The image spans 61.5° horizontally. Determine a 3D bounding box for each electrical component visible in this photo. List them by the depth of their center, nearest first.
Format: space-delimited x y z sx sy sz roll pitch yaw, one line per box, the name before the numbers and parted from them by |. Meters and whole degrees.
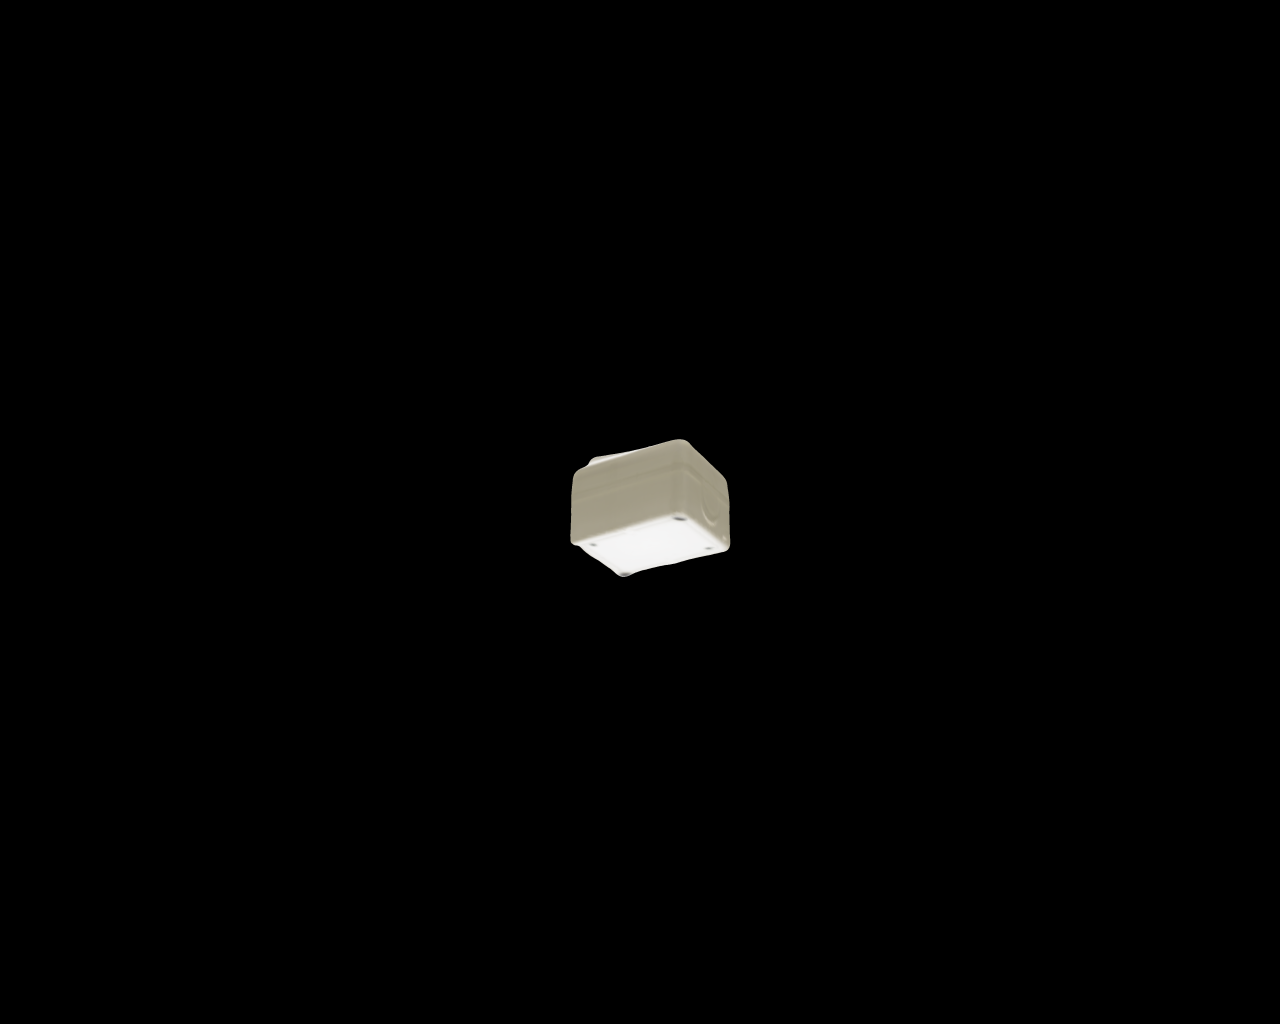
electrical component | 0.001 -0.003 0.650 0.096 0.061 0.061 -15 -32 27
